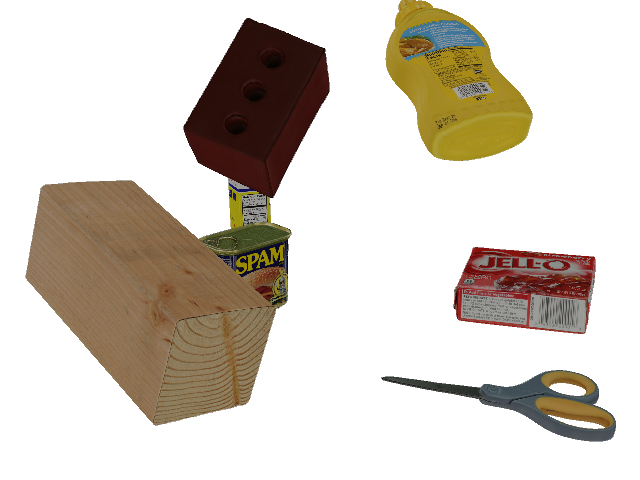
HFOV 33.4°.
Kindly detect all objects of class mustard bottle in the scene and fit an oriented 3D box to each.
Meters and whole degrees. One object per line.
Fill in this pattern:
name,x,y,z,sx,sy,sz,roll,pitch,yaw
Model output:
mustard bottle,0.113,-0.159,0.981,0.096,0.192,0.058,-13,-37,-13

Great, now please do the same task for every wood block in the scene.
wood block,-0.138,0.039,0.828,0.090,0.091,0.206,-6,32,-42

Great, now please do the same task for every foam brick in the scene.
foam brick,-0.035,-0.075,0.610,0.053,0.078,0.051,24,-15,11

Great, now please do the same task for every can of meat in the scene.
can of meat,-0.080,0.034,1.141,0.101,0.084,0.058,-17,26,-42

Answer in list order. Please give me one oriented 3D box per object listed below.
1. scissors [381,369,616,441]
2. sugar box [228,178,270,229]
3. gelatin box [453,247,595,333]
scissors,0.163,0.129,0.947,0.202,0.016,0.096,16,29,15
sugar box,-0.089,-0.036,1.329,0.048,0.176,0.093,-9,24,-11
gelatin box,0.143,0.032,0.740,0.089,0.030,0.073,5,23,17
